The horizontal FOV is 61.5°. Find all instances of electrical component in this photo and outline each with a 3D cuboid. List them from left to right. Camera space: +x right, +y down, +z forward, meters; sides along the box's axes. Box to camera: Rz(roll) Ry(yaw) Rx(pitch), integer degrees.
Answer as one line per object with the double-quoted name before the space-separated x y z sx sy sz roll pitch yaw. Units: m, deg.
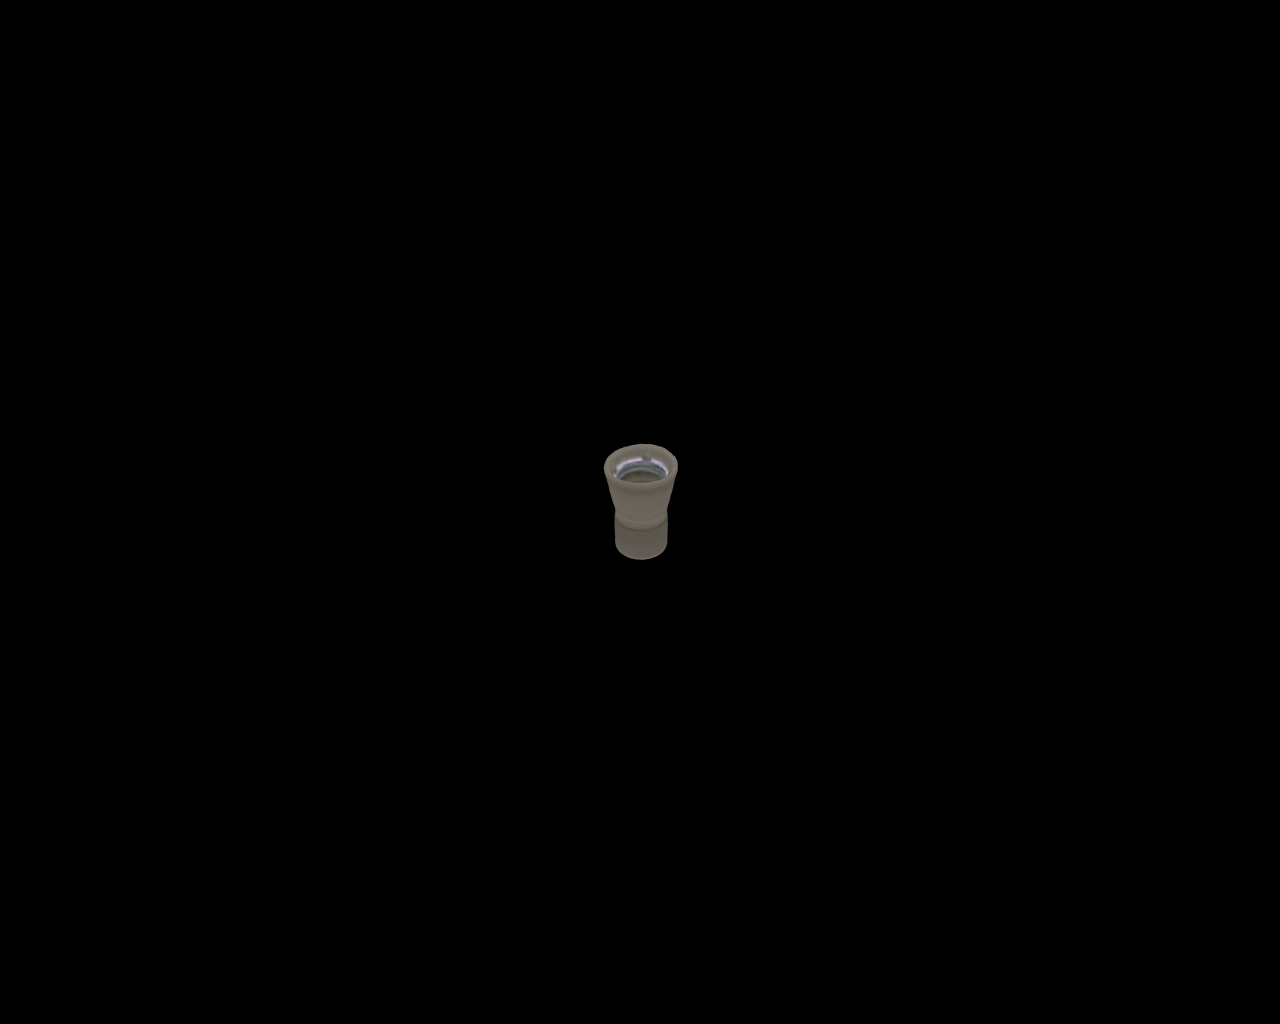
"electrical component" 0.001 -0.003 0.650 0.044 0.065 0.044 0 36 0
